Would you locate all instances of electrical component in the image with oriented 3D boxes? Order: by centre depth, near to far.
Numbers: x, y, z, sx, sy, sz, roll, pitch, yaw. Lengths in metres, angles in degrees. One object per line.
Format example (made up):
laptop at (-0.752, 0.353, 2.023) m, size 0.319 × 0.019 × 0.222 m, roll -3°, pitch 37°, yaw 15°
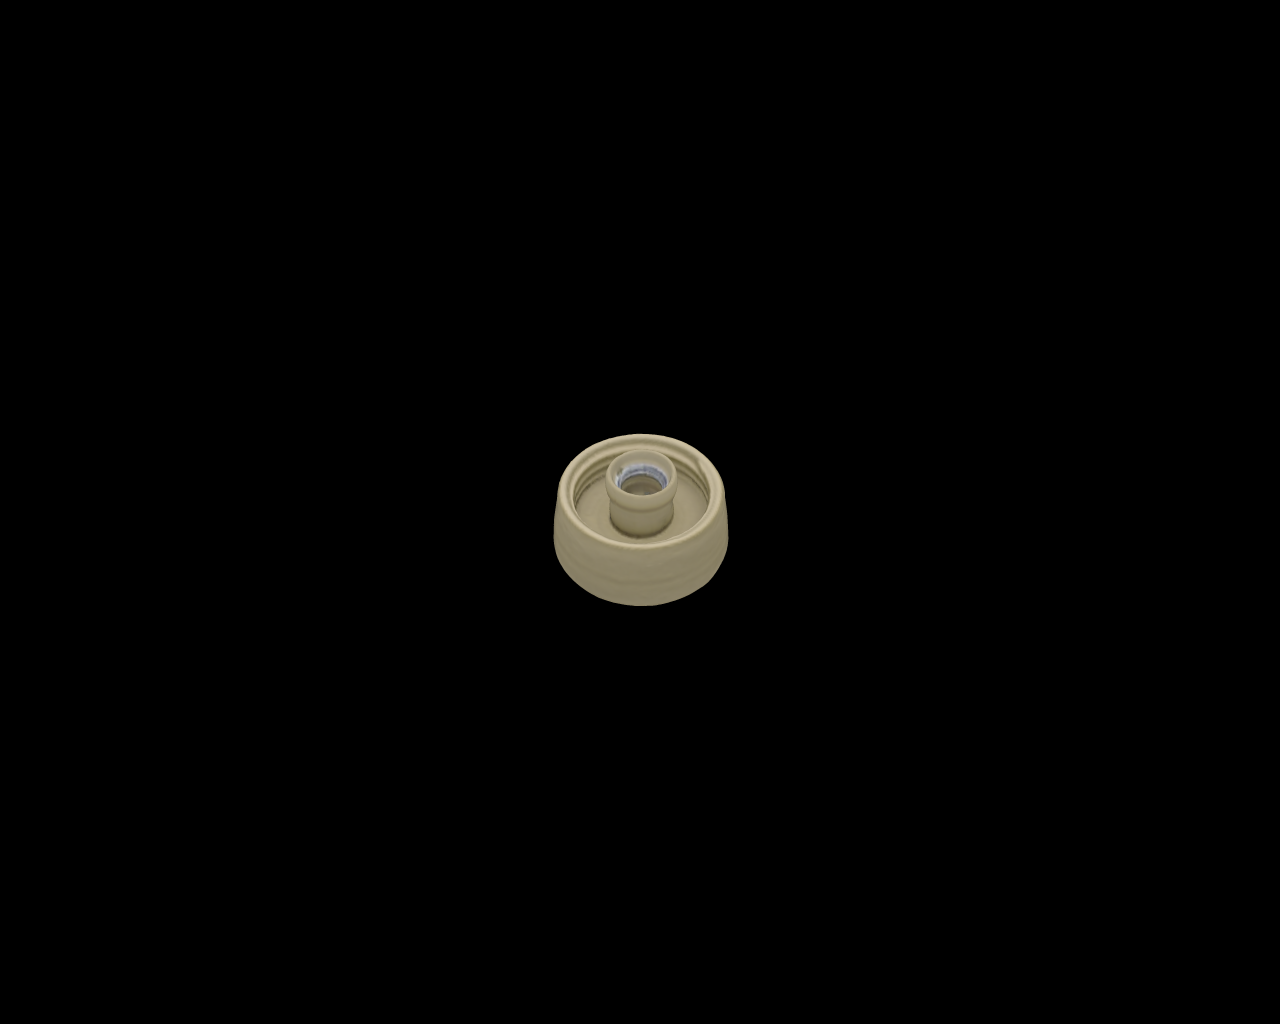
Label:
electrical component at (0.001, -0.003, 0.650) m, size 0.108 × 0.108 × 0.060 m, roll 0°, pitch -45°, yaw 0°
